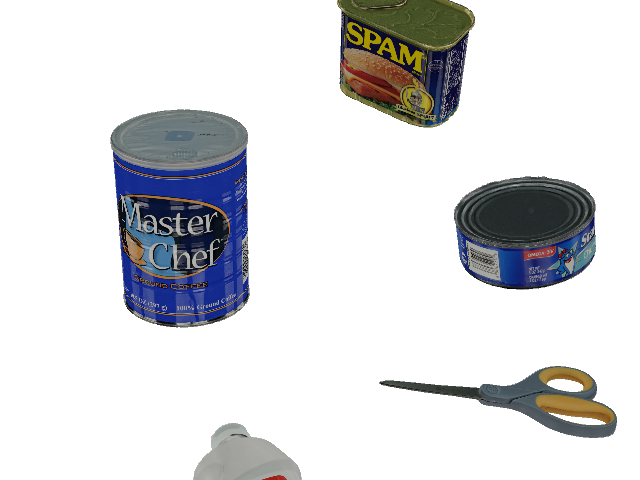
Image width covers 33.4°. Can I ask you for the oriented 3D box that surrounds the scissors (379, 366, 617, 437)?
[{"bbox_3d":[0.159,0.127,0.938,0.202,0.016,0.096,14,29,12],"label":"scissors"}]

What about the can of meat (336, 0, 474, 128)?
[{"bbox_3d":[0.062,-0.143,0.817,0.102,0.084,0.057,28,54,23],"label":"can of meat"}]

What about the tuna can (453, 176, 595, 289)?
[{"bbox_3d":[0.127,-0.005,0.663,0.086,0.034,0.086,-8,29,4],"label":"tuna can"}]

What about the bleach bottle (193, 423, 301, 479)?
[{"bbox_3d":[-0.045,0.215,0.718,0.102,0.068,0.251,-11,32,-12],"label":"bleach bottle"}]

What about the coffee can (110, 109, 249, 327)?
[{"bbox_3d":[-0.107,-0.018,0.832,0.103,0.140,0.103,1,28,-1],"label":"coffee can"}]
